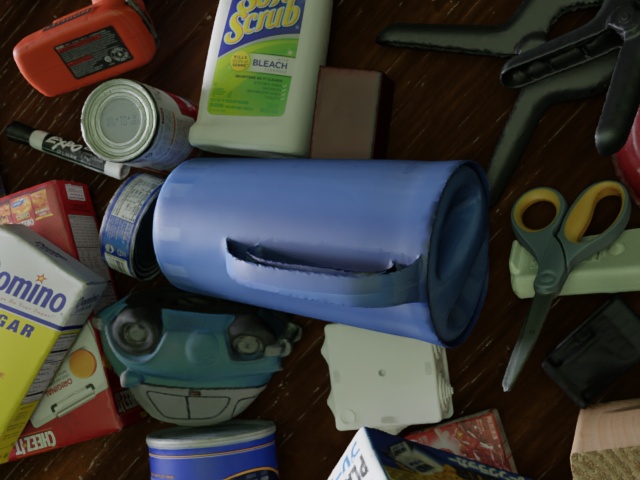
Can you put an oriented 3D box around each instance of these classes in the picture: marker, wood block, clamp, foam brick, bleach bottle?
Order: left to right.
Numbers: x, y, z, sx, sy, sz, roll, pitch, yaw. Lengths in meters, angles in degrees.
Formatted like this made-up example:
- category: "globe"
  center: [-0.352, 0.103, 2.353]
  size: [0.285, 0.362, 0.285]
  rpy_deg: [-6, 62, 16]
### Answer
- category: "marker"
  center: [-0.222, -0.079, 0.930]
  size: [0.121, 0.020, 0.020]
  rpy_deg: [19, 94, 15]
- category: "bleach bottle"
  center: [-0.040, -0.194, 0.861]
  size: [0.103, 0.068, 0.251]
  rpy_deg: [6, 88, 15]
- category: "foam brick"
  center: [0.026, -0.094, 0.845]
  size: [0.051, 0.053, 0.078]
  rpy_deg: [7, 90, 15]
- category: "clamp"
  center: [0.166, -0.128, 0.815]
  size: [0.210, 0.036, 0.164]
  rpy_deg: [-23, 87, 13]
- category: "clamp"
  center: [0.210, -0.146, 0.756]
  size: [0.171, 0.039, 0.120]
  rpy_deg: [-50, 53, -5]
- category: "wood block"
  center: [0.222, 0.161, 0.707]
  size: [0.091, 0.206, 0.090]
  rpy_deg: [-11, 86, 15]

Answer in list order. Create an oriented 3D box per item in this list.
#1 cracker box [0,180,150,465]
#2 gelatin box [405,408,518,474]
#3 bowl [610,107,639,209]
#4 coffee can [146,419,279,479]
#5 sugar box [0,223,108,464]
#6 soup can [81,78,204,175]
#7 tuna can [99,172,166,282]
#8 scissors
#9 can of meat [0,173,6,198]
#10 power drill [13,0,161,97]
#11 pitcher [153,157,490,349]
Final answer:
- category: "cracker box"
  center: [-0.253, 0.074, 0.910]
  size: [0.164, 0.072, 0.214]
  rpy_deg: [-17, 86, 15]
- category: "gelatin box"
  center: [0.115, 0.184, 0.827]
  size: [0.073, 0.030, 0.089]
  rpy_deg: [-19, 84, 15]
- category: "bowl"
  center: [0.273, -0.079, 0.751]
  size: [0.162, 0.055, 0.162]
  rpy_deg: [2, 94, 34]
- category: "coffee can"
  center: [-0.080, 0.219, 0.842]
  size: [0.103, 0.102, 0.140]
  rpy_deg: [-6, 88, 15]
- category: "sugar box"
  center: [-0.253, 0.084, 0.848]
  size: [0.093, 0.048, 0.176]
  rpy_deg: [32, 100, 13]
- category: "soup can"
  center: [-0.141, -0.090, 0.865]
  size: [0.068, 0.102, 0.068]
  rpy_deg: [0, 89, 16]
- category: "tuna can"
  center: [-0.144, -0.011, 0.873]
  size: [0.034, 0.086, 0.086]
  rpy_deg: [20, 94, 16]
- category: "scissors"
  center: [0.151, 0.022, 0.767]
  size: [0.096, 0.016, 0.201]
  rpy_deg: [18, 55, 42]
- category: "can of meat"
  center: [-0.334, -0.064, 0.942]
  size: [0.102, 0.057, 0.084]
  rpy_deg: [-15, 88, 15]
- category: "power drill"
  center: [-0.195, -0.202, 0.860]
  size: [0.185, 0.057, 0.187]
  rpy_deg: [-18, 48, 16]
- category: "pitcher"
  center: [-0.005, 0.001, 0.790]
  size: [0.243, 0.149, 0.145]
  rpy_deg: [6, 64, 27]
